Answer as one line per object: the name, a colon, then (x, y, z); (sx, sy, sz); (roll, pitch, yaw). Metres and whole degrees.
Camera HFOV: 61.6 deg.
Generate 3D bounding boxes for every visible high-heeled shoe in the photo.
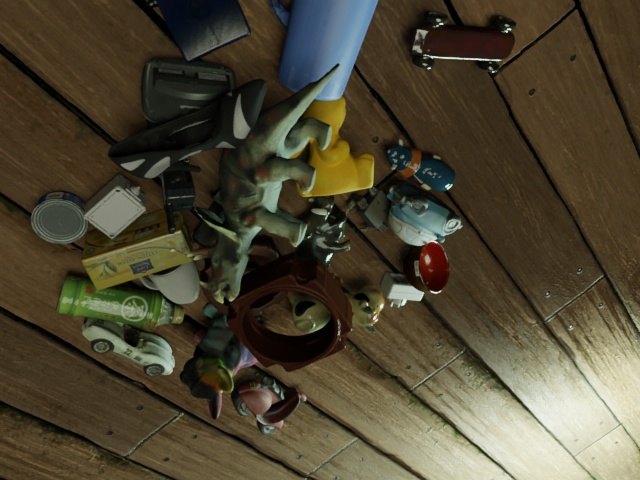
high-heeled shoe: (-0.192, -0.164, 0.762); (0.145, 0.086, 0.249); (11, 143, -38)

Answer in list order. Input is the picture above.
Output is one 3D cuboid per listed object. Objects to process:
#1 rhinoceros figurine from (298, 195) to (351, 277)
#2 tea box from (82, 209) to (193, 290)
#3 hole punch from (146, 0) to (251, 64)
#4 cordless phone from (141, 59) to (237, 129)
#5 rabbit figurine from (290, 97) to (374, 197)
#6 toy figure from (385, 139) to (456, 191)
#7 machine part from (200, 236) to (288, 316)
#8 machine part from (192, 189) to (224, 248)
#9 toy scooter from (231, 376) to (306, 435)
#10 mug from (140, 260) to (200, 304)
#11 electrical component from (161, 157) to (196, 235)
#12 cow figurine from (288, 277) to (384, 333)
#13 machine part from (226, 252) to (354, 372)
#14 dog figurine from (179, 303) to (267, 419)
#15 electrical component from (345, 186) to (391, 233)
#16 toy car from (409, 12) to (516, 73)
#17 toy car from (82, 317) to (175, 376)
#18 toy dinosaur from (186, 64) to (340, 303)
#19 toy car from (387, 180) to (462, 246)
rhinoceros figurine: (-0.002, -0.003, 1.039); (0.112, 0.073, 0.190); (11, 119, -11)
tea box: (-0.313, 0.011, 0.930); (0.170, 0.098, 0.068); (-18, 124, -5)
hole punch: (-0.168, -0.325, 0.773); (0.142, 0.092, 0.115); (-24, 121, 3)
cordless phone: (-0.211, -0.190, 0.861); (0.146, 0.089, 0.184); (1, 132, -19)
rabbit figurine: (0.005, -0.167, 0.927); (0.162, 0.122, 0.173); (-6, 109, -3)
toy figure: (0.184, -0.137, 1.016); (0.154, 0.064, 0.058); (20, 150, -22)
machine part: (-0.143, 0.070, 1.045); (0.179, 0.056, 0.179); (-8, 124, -12)
machine part: (-0.182, -0.042, 0.975); (0.084, 0.039, 0.139); (25, 109, -38)
toy scooter: (-0.110, 0.367, 1.229); (0.135, 0.075, 0.183); (-29, 128, 3)
mug: (-0.275, 0.072, 0.994); (0.110, 0.081, 0.107); (-14, 132, 6)
electrical component: (-0.232, -0.072, 0.880); (0.048, 0.119, 0.075); (-8, 164, -20)
cow figurine: (0.038, 0.140, 1.102); (0.195, 0.127, 0.085); (-11, 126, -7)
machine part: (-0.055, 0.139, 0.996); (0.201, 0.087, 0.200); (-27, 116, 15)
dog figurine: (-0.176, 0.237, 1.041); (0.191, 0.219, 0.108); (19, 117, -26)
electrical component: (0.097, -0.060, 1.048); (0.102, 0.045, 0.078); (40, 75, -35)
toy car: (0.241, -0.336, 0.913); (0.202, 0.053, 0.089); (-5, 133, -19)
toy car: (-0.367, 0.201, 1.045); (0.056, 0.074, 0.201); (-45, 123, 13)
toy dinosaur: (-0.099, -0.098, 0.844); (0.192, 0.131, 0.404); (16, 115, 1)
toy car: (0.188, -0.041, 1.037); (0.161, 0.109, 0.103); (18, 112, -37)
